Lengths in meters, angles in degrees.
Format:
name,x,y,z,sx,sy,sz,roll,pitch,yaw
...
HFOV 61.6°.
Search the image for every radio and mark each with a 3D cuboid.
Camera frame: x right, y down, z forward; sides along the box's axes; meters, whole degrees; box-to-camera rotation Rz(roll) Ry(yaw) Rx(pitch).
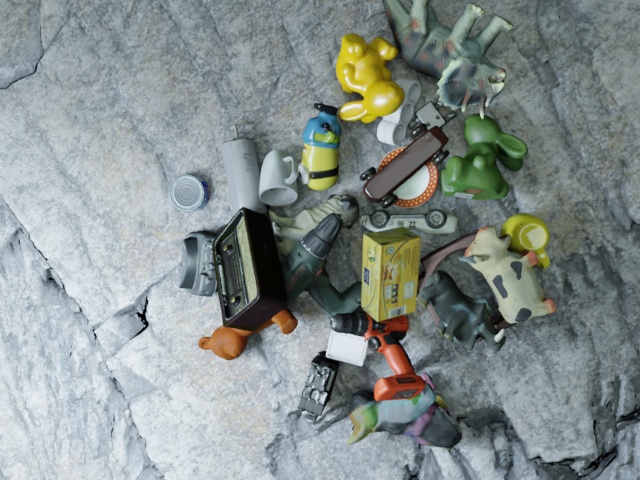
name,x,y,z,sx,sy,sz,roll,pitch,yaw
radio,-0.147,0.060,1.075,0.131,0.073,0.230,-42,44,30

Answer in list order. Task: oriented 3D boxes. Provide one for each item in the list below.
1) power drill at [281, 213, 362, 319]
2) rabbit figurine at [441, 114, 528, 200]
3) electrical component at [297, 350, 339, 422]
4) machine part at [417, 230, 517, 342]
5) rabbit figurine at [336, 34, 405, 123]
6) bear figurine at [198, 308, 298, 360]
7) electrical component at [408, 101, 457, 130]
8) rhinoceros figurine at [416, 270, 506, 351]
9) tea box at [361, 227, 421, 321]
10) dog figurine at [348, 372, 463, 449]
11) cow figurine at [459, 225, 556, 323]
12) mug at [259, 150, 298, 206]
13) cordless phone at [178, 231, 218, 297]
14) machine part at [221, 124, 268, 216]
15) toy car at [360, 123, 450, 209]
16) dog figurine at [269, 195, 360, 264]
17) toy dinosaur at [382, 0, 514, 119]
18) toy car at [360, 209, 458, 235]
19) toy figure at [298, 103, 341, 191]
name,x,y,z,sx,sy,sz,roll,pitch,yaw
power drill,0.016,0.076,1.102,0.232,0.086,0.207,-45,129,9
rabbit figurine,0.330,-0.174,1.077,0.159,0.121,0.170,8,80,14
electrical component,-0.003,0.315,1.153,0.058,0.115,0.134,17,96,12
machine part,0.312,0.096,1.107,0.201,0.087,0.201,-29,88,11
rabbit figurine,0.098,-0.308,1.080,0.173,0.122,0.162,56,130,30
bear figurine,-0.162,0.197,1.165,0.196,0.132,0.120,-49,123,2
electrical component,0.235,-0.255,1.131,0.094,0.021,0.063,-35,88,9
rhinoceros figurine,0.274,0.143,1.041,0.112,0.073,0.190,-43,84,-2
tea box,0.140,0.067,1.075,0.098,0.068,0.169,-10,114,-24
dog figurine,0.166,0.386,1.138,0.219,0.108,0.191,-33,91,13
cow figurine,0.349,0.064,1.018,0.127,0.085,0.194,-22,90,3
mug,-0.085,-0.142,1.142,0.081,0.109,0.107,10,59,-29
cordless phone,-0.216,0.058,1.201,0.184,0.089,0.146,7,94,-3
machine part,-0.165,-0.132,1.173,0.079,0.079,0.243,-9,91,9
toy car,0.175,-0.153,1.109,0.202,0.053,0.089,-41,80,13
dog figurine,-0.002,-0.003,1.153,0.191,0.121,0.172,-10,126,-7
toy dinosaur,0.229,-0.391,1.071,0.405,0.131,0.192,41,119,30
toy car,0.184,-0.037,1.124,0.202,0.073,0.056,0,93,9
toy figure,0.004,-0.192,1.126,0.089,0.082,0.180,17,109,13
